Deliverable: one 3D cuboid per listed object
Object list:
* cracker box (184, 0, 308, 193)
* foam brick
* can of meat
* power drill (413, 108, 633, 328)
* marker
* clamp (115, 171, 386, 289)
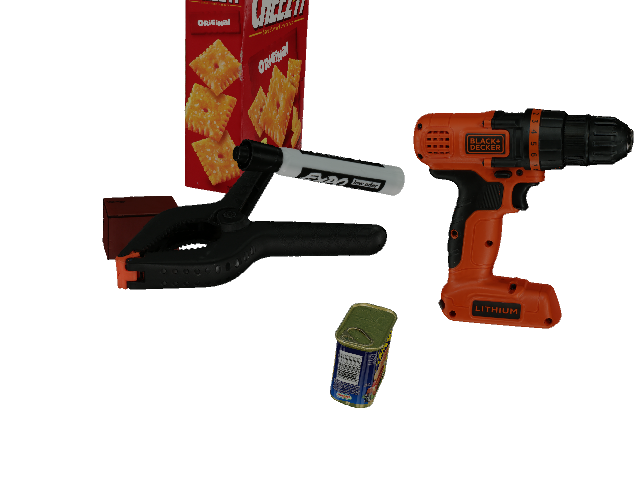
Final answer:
[{"bbox_3d":[-0.069,-0.170,1.062,0.072,0.214,0.164,11,22,18],"label":"cracker box"},{"bbox_3d":[-0.192,-0.015,1.142,0.078,0.051,0.053,-3,24,-16],"label":"foam brick"},{"bbox_3d":[0.049,0.134,1.243,0.057,0.084,0.102,13,26,12],"label":"can of meat"},{"bbox_3d":[0.173,-0.021,0.926,0.185,0.188,0.057,3,13,20],"label":"power drill"},{"bbox_3d":[0.000,-0.045,0.655,0.120,0.020,0.020,8,-4,-35],"label":"marker"},{"bbox_3d":[-0.075,-0.012,0.868,0.209,0.036,0.165,-17,38,-26],"label":"clamp"}]
